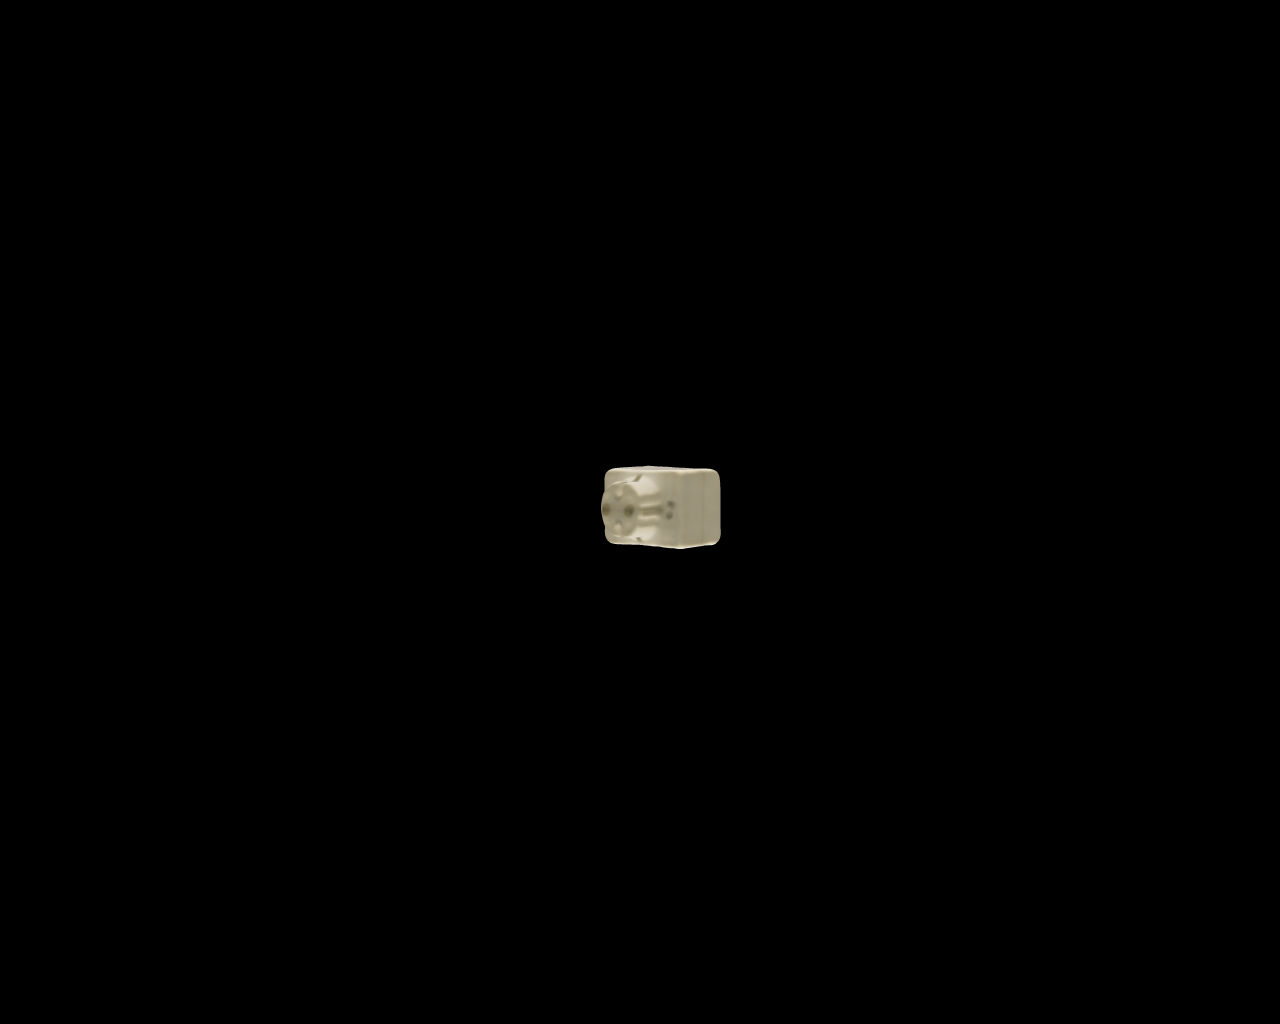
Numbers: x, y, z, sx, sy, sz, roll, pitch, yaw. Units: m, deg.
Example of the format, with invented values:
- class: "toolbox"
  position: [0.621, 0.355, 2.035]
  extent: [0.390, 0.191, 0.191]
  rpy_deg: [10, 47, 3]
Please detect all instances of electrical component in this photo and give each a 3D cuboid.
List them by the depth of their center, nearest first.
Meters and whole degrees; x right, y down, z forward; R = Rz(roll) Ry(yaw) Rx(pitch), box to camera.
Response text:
- class: "electrical component"
  position: [0.001, -0.003, 0.650]
  extent: [0.066, 0.047, 0.077]
  rpy_deg: [4, 6, 43]
